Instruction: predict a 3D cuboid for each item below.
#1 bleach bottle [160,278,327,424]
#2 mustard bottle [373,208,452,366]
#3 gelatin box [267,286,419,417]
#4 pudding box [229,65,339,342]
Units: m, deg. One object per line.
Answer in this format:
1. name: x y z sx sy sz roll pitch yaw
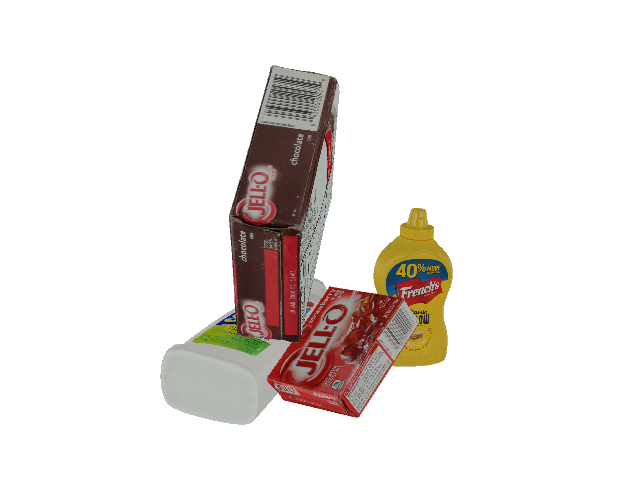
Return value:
1. bleach bottle: -0.057 0.094 1.070 0.103 0.068 0.250 12 23 17
2. mustard bottle: 0.112 0.055 1.297 0.096 0.192 0.058 0 14 -13
3. gelatin box: 0.015 0.076 0.742 0.073 0.089 0.030 6 -39 46
4. pudding box: -0.018 -0.019 0.545 0.039 0.113 0.090 9 -41 5
